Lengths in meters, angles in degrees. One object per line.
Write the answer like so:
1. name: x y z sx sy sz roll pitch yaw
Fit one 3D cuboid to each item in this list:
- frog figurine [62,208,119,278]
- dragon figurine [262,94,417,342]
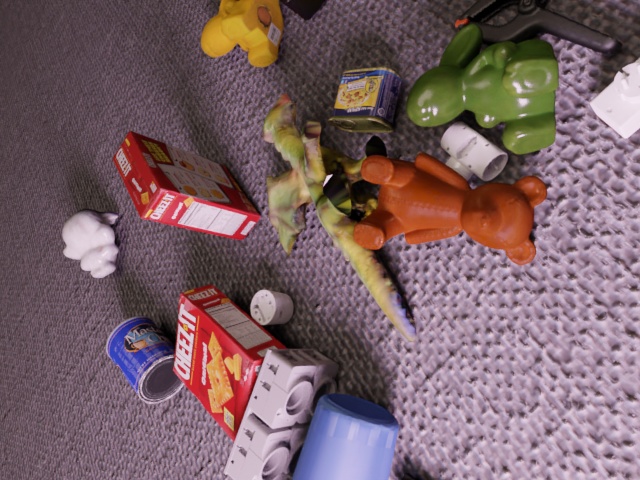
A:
1. frog figurine: -0.528 0.013 1.182 0.137 0.120 0.163 -20 54 14
2. dragon figurine: 0.002 -0.039 0.783 0.240 0.123 0.412 -22 82 57
